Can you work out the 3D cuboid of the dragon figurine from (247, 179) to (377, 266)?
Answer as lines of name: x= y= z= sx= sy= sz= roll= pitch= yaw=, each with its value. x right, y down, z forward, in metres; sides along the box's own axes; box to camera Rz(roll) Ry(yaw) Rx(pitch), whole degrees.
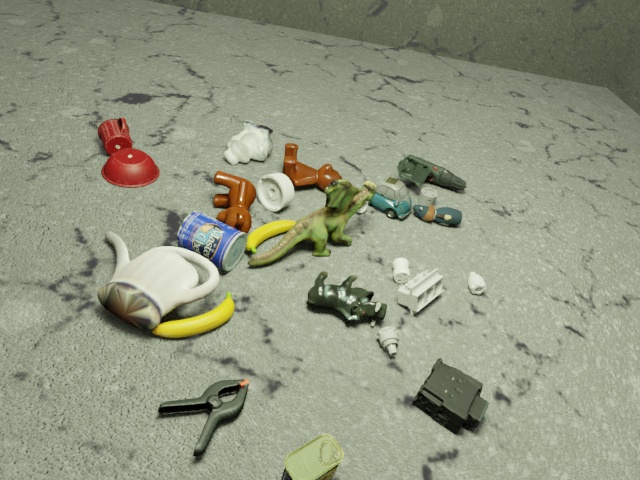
dragon figurine: x=0.004 y=-0.067 z=1.338 sx=0.415 sy=0.237 sz=0.124 roll=-23 pitch=55 yaw=-41

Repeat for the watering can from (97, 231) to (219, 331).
watering can: x=-0.397 y=0.079 z=1.138 sx=0.349 sy=0.101 sz=0.229 roll=14 pitch=36 yaw=19

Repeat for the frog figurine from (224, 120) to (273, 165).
frog figurine: x=-0.233 y=-0.298 z=1.679 sx=0.138 sy=0.121 sz=0.161 roll=29 pitch=75 yaw=5
